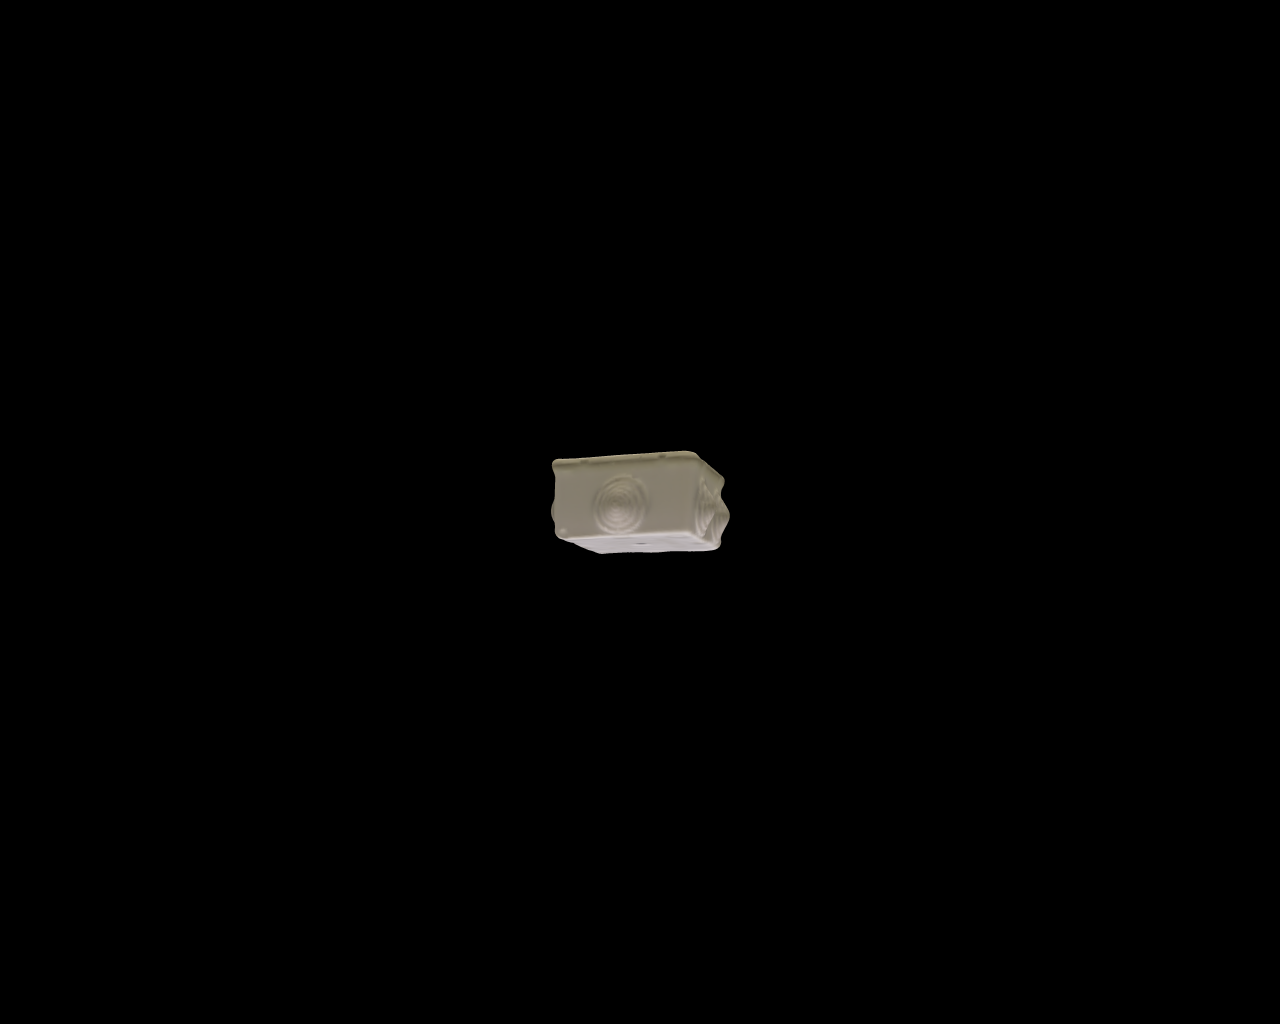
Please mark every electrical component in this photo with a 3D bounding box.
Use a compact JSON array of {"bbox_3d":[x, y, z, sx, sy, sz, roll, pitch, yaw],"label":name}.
[{"bbox_3d":[0.001,-0.003,0.650,0.100,0.048,0.099,-3,-10,15],"label":"electrical component"}]
